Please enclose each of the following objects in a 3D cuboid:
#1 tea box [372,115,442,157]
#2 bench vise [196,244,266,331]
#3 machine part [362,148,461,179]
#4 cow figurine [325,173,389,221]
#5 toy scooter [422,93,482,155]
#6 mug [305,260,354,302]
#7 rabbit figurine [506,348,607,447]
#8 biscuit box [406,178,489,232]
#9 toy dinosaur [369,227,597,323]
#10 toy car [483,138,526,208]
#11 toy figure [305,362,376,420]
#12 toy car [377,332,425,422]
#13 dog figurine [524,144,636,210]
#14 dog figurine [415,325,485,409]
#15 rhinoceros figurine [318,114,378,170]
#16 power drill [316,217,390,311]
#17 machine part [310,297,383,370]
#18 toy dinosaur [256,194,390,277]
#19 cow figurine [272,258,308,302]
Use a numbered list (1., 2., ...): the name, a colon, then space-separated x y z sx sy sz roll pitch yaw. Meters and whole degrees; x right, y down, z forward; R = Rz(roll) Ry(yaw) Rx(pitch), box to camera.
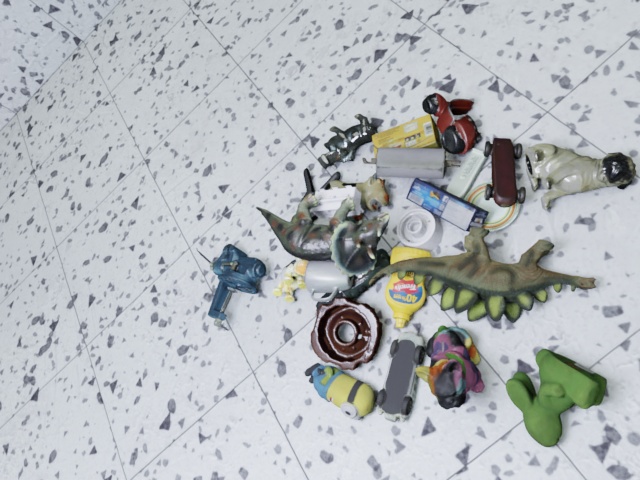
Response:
1. tea box: 0.231 -0.252 1.427 0.170 0.068 0.098 -16 60 25
2. bench vise: -0.263 0.128 1.526 0.224 0.128 0.240 7 66 31
3. machine part: 0.228 -0.193 1.350 0.243 0.079 0.079 3 70 14
4. cow figurine: 0.098 -0.119 1.443 0.195 0.085 0.127 13 82 35
5. toy scooter: 0.352 -0.303 1.364 0.135 0.075 0.184 -18 71 -25
6. mug: 0.023 0.098 1.302 0.107 0.080 0.109 -3 48 21
7. rabbit figurine: 0.439 0.308 1.031 0.159 0.121 0.170 28 99 30
8. biscuit box: 0.302 -0.084 1.292 0.203 0.063 0.059 38 112 44
9. toy dinosaur: 0.343 0.076 1.181 0.472 0.105 0.198 8 75 26
10. toy car: 0.429 -0.159 1.255 0.089 0.053 0.202 2 55 10
11. toy figure: 0.048 0.349 1.267 0.180 0.082 0.089 30 88 39
12. toy car: 0.186 0.309 1.218 0.074 0.056 0.201 10 76 27
13. dog figurine: 0.567 -0.168 1.185 0.191 0.121 0.172 -17 64 8
14. dog figurine: 0.260 0.251 1.098 0.109 0.219 0.191 -16 63 21
15. rhinoceros figurine: 0.078 -0.273 1.532 0.190 0.073 0.112 -31 67 14
16. power drill: 0.057 0.055 1.388 0.232 0.086 0.207 -30 55 15
17. machine part: 0.066 0.224 1.299 0.180 0.056 0.179 -2 86 22
18. toy dinosaur: -0.009 -0.008 1.297 0.405 0.131 0.192 0 41 27
19. cow figurine: -0.060 0.085 1.420 0.167 0.068 0.098 -48 21 43
